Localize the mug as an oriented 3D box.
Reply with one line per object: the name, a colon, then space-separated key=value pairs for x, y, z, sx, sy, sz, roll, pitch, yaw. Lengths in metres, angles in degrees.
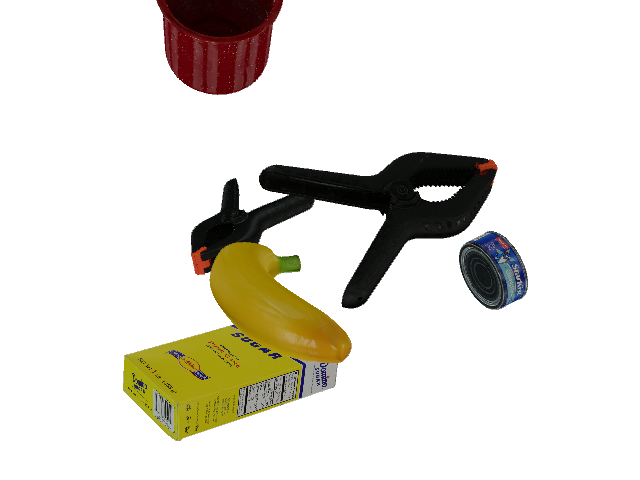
mug: x=-0.070 y=-0.173 z=0.812 sx=0.093 sy=0.117 sz=0.081 roll=35 pitch=-24 yaw=10

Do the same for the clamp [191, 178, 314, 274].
clamp: x=-0.084 y=-0.018 z=1.214 sx=0.120 sy=0.039 sz=0.171 roll=-1 pitch=36 yaw=25

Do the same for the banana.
banana: x=-0.032 y=0.031 z=0.661 sx=0.069 sy=0.037 sz=0.198 roll=-4 pitch=16 yaw=-9

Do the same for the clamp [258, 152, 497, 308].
clamp: x=0.069 y=-0.023 z=0.934 sx=0.209 sy=0.165 sz=0.036 roll=-13 pitch=-38 yaw=-18

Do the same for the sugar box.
sugar box: x=-0.079 y=0.118 z=0.969 sx=0.175 sy=0.048 sz=0.093 roll=-16 pitch=34 yaw=-36

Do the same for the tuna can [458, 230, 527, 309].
tuna can: x=0.195 y=0.035 z=1.214 sx=0.033 sy=0.086 sz=0.086 roll=-24 pitch=9 yaw=-21
